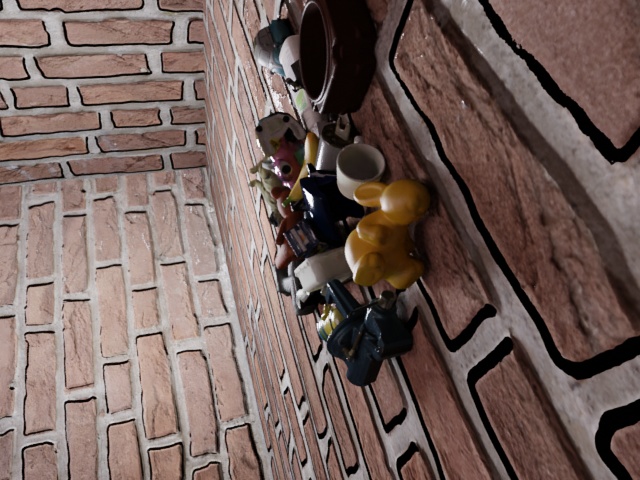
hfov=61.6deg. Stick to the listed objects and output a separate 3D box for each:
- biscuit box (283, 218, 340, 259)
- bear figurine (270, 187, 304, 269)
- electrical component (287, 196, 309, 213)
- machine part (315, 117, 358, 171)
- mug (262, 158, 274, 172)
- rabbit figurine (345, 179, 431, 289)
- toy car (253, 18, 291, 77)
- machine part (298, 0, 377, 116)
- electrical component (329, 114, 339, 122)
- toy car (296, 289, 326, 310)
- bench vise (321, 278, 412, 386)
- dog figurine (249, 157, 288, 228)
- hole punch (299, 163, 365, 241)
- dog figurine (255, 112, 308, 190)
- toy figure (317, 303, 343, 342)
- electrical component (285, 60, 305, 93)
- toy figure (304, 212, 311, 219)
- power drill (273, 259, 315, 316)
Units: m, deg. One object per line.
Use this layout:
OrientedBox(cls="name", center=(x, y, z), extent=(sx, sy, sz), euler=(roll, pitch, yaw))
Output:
OrientedBox(cls="biscuit box", center=(-0.012, 0.002, 1.158), extent=(0.063, 0.059, 0.202), euler=(58, -169, 11))
OrientedBox(cls="bear figurine", center=(-0.069, -0.037, 1.398), extent=(0.132, 0.120, 0.196), euler=(108, 151, -61))
OrientedBox(cls="electrical component", center=(-0.012, -0.114, 1.238), extent=(0.119, 0.075, 0.048), euler=(-39, 64, 29))
OrientedBox(cls="machine part", center=(0.027, -0.149, 1.097), extent=(0.243, 0.079, 0.079), euler=(103, 154, -51))
OrientedBox(cls="mug", center=(-0.093, -0.207, 1.436), extent=(0.107, 0.109, 0.080), euler=(27, 120, 55))
OrientedBox(cls="rabbit figurine", center=(0.117, -0.028, 0.846), extent=(0.162, 0.122, 0.173), euler=(-102, 28, -47))
OrientedBox(cls="toy car", center=(-0.121, -0.499, 1.391), extent=(0.109, 0.103, 0.162), euler=(113, 144, -58))
OrientedBox(cls="machine part", center=(0.024, -0.353, 1.004), extent=(0.201, 0.087, 0.201), euler=(116, 141, -61))
OrientedBox(cls="electrical component", center=(0.024, -0.301, 1.135), extent=(0.063, 0.021, 0.094), euler=(138, 122, -71))
OrientedBox(cls="toy car", center=(-0.013, 0.127, 1.362), extent=(0.201, 0.073, 0.056), euler=(120, 136, -64))
OrientedBox(cls="bench vise", center=(0.068, 0.150, 1.021), extent=(0.241, 0.129, 0.223), euler=(52, 151, 44))
OrientedBox(cls="dog figurine", center=(-0.115, -0.141, 1.577), extent=(0.191, 0.121, 0.172), euler=(59, 158, 23))
OrientedBox(cls="hole punch", center=(0.011, -0.070, 1.056), extent=(0.116, 0.092, 0.142), euler=(12, 139, 40))
OrientedBox(cls="dog figurine", center=(-0.072, -0.193, 1.284), extent=(0.191, 0.108, 0.219), euler=(55, 175, 5))
OrientedBox(cls="toy figure", center=(0.045, 0.188, 1.191), extent=(0.089, 0.082, 0.180), euler=(65, 154, 17))
OrientedBox(cls="electrical component", center=(-0.027, -0.362, 1.155), extent=(0.045, 0.102, 0.078), euler=(12, -123, -67))
OrientedBox(cls="toy figure", center=(-0.005, -0.004, 1.295), extent=(0.058, 0.064, 0.154), euler=(138, 124, -60))
OrientedBox(cls="power drill", center=(-0.073, 0.097, 1.561), extent=(0.207, 0.086, 0.231), euler=(-3, 98, 66))
